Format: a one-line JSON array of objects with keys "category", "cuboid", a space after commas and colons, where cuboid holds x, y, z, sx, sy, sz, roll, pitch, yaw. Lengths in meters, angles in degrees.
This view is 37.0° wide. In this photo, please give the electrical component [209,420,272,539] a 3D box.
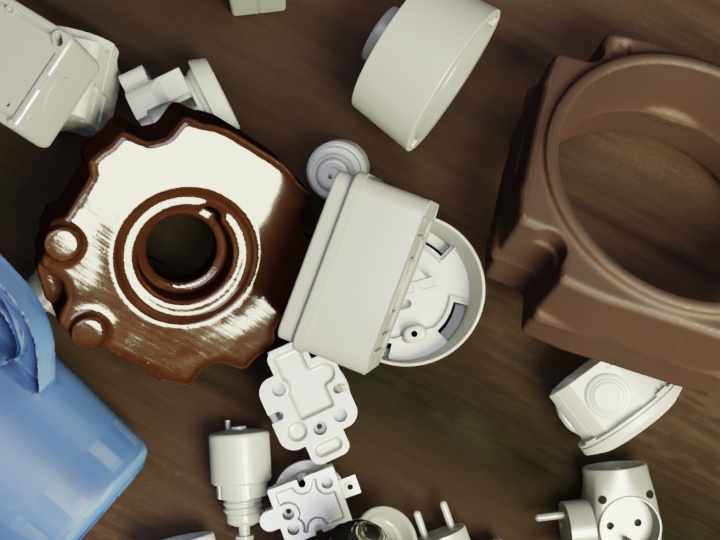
[{"category": "electrical component", "cuboid": [-0.079, 0.139, 0.712, 0.040, 0.040, 0.078, -3, 87, -3]}]

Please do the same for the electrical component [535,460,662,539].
[{"category": "electrical component", "cuboid": [0.158, 0.171, 0.722, 0.079, 0.044, 0.077, -6, 87, -4]}]

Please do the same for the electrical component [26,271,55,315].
[{"category": "electrical component", "cuboid": [-0.191, -0.001, 0.715, 0.044, 0.044, 0.065, 41, 90, 0]}]

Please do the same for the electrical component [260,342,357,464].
[{"category": "electrical component", "cuboid": [-0.034, 0.085, 0.710, 0.058, 0.057, 0.078, -24, 88, -4]}]

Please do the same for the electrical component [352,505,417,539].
[{"category": "electrical component", "cuboid": [0.006, 0.182, 0.701, 0.045, 0.055, 0.045, 12, 60, -22]}]

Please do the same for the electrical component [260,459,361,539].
[{"category": "electrical component", "cuboid": [-0.033, 0.151, 0.707, 0.066, 0.055, 0.048, -20, 88, -4]}]

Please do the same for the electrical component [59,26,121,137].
[{"category": "electrical component", "cuboid": [-0.189, -0.123, 0.697, 0.050, 0.089, 0.055, 12, 86, -2]}]

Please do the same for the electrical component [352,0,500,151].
[{"category": "electrical component", "cuboid": [0.037, -0.139, 0.705, 0.060, 0.108, 0.108, 34, 85, 5]}]

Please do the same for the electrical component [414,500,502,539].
[{"category": "electrical component", "cuboid": [0.059, 0.194, 0.715, 0.077, 0.044, 0.079, -19, 87, -4]}]

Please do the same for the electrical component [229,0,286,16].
[{"category": "electrical component", "cuboid": [-0.090, -0.202, 0.710, 0.076, 0.083, 0.047, -7, 87, -4]}]

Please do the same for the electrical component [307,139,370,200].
[{"category": "electrical component", "cuboid": [-0.016, -0.065, 0.713, 0.040, 0.078, 0.040, 1, 100, 4]}]

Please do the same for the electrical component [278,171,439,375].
[{"category": "electrical component", "cuboid": [0.000, 0.000, 0.658, 0.057, 0.078, 0.113, 21, 94, 8]}]

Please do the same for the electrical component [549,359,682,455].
[{"category": "electrical component", "cuboid": [0.168, 0.082, 0.711, 0.080, 0.080, 0.051, -37, 83, -5]}]

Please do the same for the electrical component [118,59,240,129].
[{"category": "electrical component", "cuboid": [-0.117, -0.105, 0.717, 0.057, 0.058, 0.078, -27, 89, -1]}]

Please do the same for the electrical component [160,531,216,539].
[{"category": "electrical component", "cuboid": [-0.116, 0.199, 0.701, 0.055, 0.055, 0.047, -11, 84, -4]}]

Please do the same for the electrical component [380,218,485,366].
[{"category": "electrical component", "cuboid": [0.029, 0.014, 0.714, 0.099, 0.064, 0.099, 0, 87, -3]}]

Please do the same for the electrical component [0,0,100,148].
[{"category": "electrical component", "cuboid": [-0.210, -0.123, 0.622, 0.096, 0.061, 0.061, 32, 86, 8]}]
